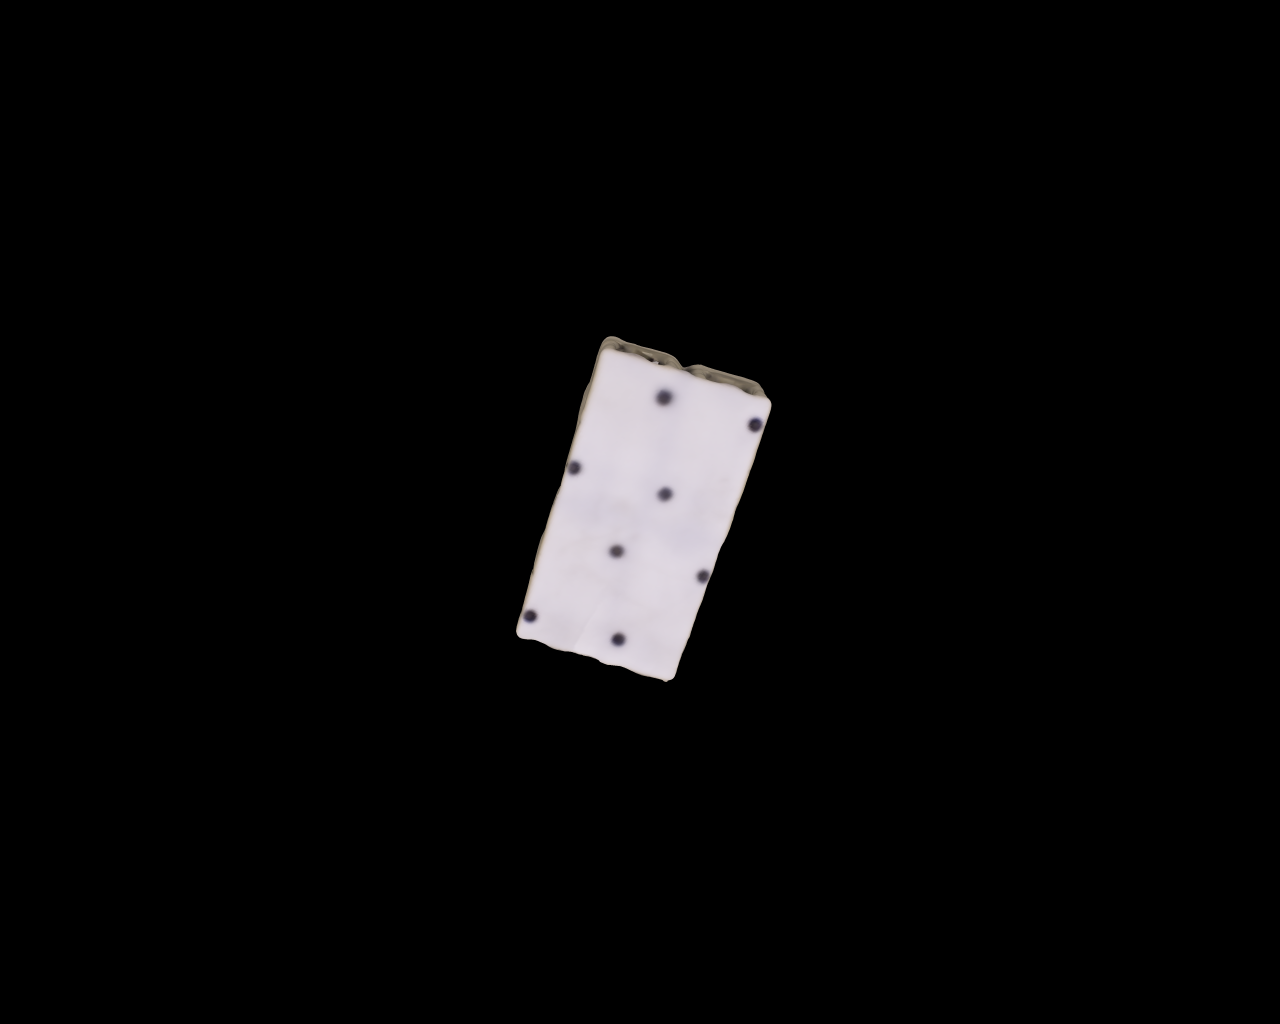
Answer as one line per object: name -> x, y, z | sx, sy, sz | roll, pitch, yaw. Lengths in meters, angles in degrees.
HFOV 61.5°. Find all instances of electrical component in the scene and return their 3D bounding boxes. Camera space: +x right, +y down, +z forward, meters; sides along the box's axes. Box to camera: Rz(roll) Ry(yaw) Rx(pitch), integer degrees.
electrical component -> 0.001, -0.003, 0.650 | 0.105, 0.186, 0.060 | 17, 15, -5
